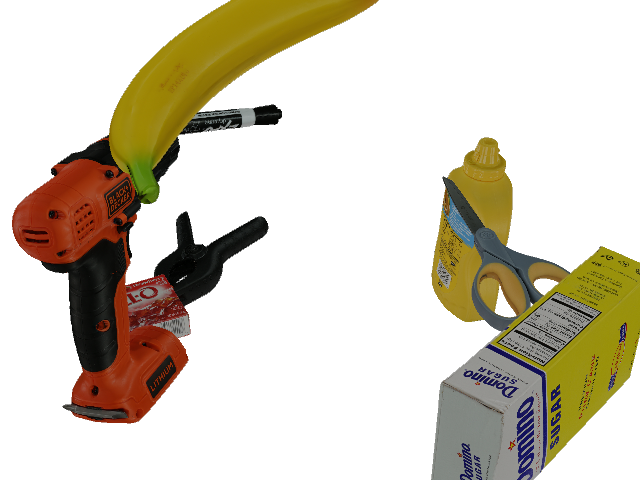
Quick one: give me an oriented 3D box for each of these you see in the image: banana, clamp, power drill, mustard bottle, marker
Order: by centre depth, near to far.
[{"bbox_3d":[-0.047,-0.092,0.563,0.070,0.197,0.037,32,-28,20],"label":"banana"},{"bbox_3d":[-0.142,0.020,0.763,0.057,0.188,0.184,3,25,21],"label":"power drill"},{"bbox_3d":[-0.092,-0.109,0.967,0.121,0.020,0.020,-9,4,-24],"label":"marker"},{"bbox_3d":[0.155,-0.018,1.079,0.058,0.192,0.096,-7,37,-14],"label":"mustard bottle"},{"bbox_3d":[-0.132,0.020,1.241,0.120,0.039,0.171,-6,37,19],"label":"clamp"}]

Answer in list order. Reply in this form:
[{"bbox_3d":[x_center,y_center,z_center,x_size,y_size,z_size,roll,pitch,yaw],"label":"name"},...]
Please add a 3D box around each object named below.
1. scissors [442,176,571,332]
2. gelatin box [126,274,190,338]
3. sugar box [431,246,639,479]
[{"bbox_3d":[0.159,0.005,0.893,0.096,0.016,0.201,1,38,-1],"label":"scissors"},{"bbox_3d":[-0.182,0.073,1.048,0.089,0.030,0.073,-16,37,-21],"label":"gelatin box"},{"bbox_3d":[0.134,0.083,0.633,0.048,0.093,0.175,24,41,31],"label":"sugar box"}]
